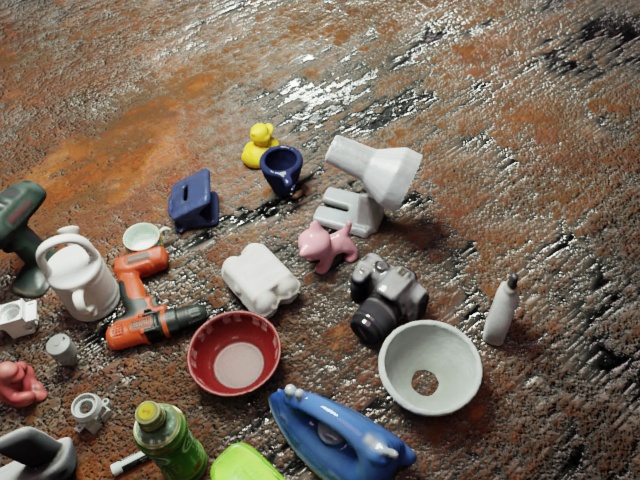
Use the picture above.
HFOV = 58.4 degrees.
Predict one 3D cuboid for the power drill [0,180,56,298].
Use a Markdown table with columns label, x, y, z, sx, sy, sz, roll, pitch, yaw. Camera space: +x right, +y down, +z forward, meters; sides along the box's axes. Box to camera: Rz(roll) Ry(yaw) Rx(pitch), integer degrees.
| label | x | y | z | sx | sy | sz | roll | pitch | yaw |
| --- | --- | --- | --- | --- | --- | --- | --- | --- | --- |
| power drill | -0.568 | 0.012 | 1.059 | 0.075 | 0.209 | 0.229 | 8 | 53 | 9 |

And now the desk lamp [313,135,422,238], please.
| label | x | y | z | sx | sy | sz | roll | pitch | yaw |
| --- | --- | --- | --- | --- | --- | --- | --- | --- | --- |
| desk lamp | 0.088 | -0.104 | 1.114 | 0.203 | 0.214 | 0.118 | 15 | 54 | 14 |

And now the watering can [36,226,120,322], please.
| label | x | y | z | sx | sy | sz | roll | pitch | yaw |
| --- | --- | --- | --- | --- | --- | --- | --- | --- | --- |
| watering can | -0.442 | 0.051 | 1.031 | 0.101 | 0.194 | 0.172 | -37 | 59 | -23 |

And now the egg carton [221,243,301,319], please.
| label | x | y | z | sx | sy | sz | roll | pitch | yaw |
| --- | --- | --- | --- | --- | --- | --- | --- | --- | --- |
| egg carton | -0.114 | 0.075 | 1.076 | 0.107 | 0.069 | 0.150 | -35 | 58 | -22 |

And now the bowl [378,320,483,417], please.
| label | x | y | z | sx | sy | sz | roll | pitch | yaw |
| --- | --- | --- | --- | --- | --- | --- | --- | --- | --- |
| bowl | 0.178 | 0.221 | 0.945 | 0.167 | 0.075 | 0.167 | -1 | 52 | 2 |

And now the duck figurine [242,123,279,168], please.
| label | x | y | z | sx | sy | sz | roll | pitch | yaw |
| --- | --- | --- | --- | --- | --- | --- | --- | --- | --- |
| duck figurine | -0.138 | -0.221 | 1.298 | 0.077 | 0.086 | 0.105 | 28 | 58 | 22 |

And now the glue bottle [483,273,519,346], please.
| label | x | y | z | sx | sy | sz | roll | pitch | yaw |
| --- | --- | --- | --- | --- | --- | --- | --- | --- | --- |
| glue bottle | 0.310 | 0.107 | 0.965 | 0.037 | 0.173 | 0.078 | 13 | 54 | 13 |

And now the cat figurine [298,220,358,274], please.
| label | x | y | z | sx | sy | sz | roll | pitch | yaw |
| --- | --- | --- | --- | --- | --- | --- | --- | --- | --- |
| cat figurine | 0.010 | 0.004 | 1.095 | 0.128 | 0.118 | 0.067 | -25 | 55 | -16 |

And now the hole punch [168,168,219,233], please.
| label | x | y | z | sx | sy | sz | roll | pitch | yaw |
| --- | --- | --- | --- | --- | --- | --- | --- | --- | --- |
| hole punch | -0.267 | -0.084 | 1.194 | 0.101 | 0.091 | 0.108 | -8 | 52 | -3 |

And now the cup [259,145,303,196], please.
| label | x | y | z | sx | sy | sz | roll | pitch | yaw |
| --- | --- | --- | --- | --- | --- | --- | --- | --- | --- |
| cup | -0.075 | -0.131 | 1.219 | 0.092 | 0.095 | 0.117 | -15 | 53 | -9 |

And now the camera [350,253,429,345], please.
| label | x | y | z | sx | sy | sz | roll | pitch | yaw |
| --- | --- | --- | --- | --- | --- | --- | --- | --- | --- |
| camera | 0.104 | 0.106 | 1.021 | 0.142 | 0.101 | 0.137 | 32 | 60 | 25 |

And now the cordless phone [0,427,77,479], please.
| label | x | y | z | sx | sy | sz | roll | pitch | yaw |
| --- | --- | --- | --- | --- | --- | --- | --- | --- | --- |
| cordless phone | -0.444 | 0.325 | 0.823 | 0.148 | 0.185 | 0.094 | -27 | 55 | -17 |

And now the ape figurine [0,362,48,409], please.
| label | x | y | z | sx | sy | sz | roll | pitch | yaw |
| --- | --- | --- | --- | --- | --- | --- | --- | --- | --- |
| ape figurine | -0.509 | 0.235 | 0.956 | 0.076 | 0.092 | 0.077 | -6 | 52 | -2 |

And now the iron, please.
| label | x | y | z | sx | sy | sz | roll | pitch | yaw |
| --- | --- | --- | --- | --- | --- | --- | --- | --- | --- |
| iron | 0.015 | 0.281 | 0.863 | 0.257 | 0.141 | 0.119 | 28 | 58 | 22 |
